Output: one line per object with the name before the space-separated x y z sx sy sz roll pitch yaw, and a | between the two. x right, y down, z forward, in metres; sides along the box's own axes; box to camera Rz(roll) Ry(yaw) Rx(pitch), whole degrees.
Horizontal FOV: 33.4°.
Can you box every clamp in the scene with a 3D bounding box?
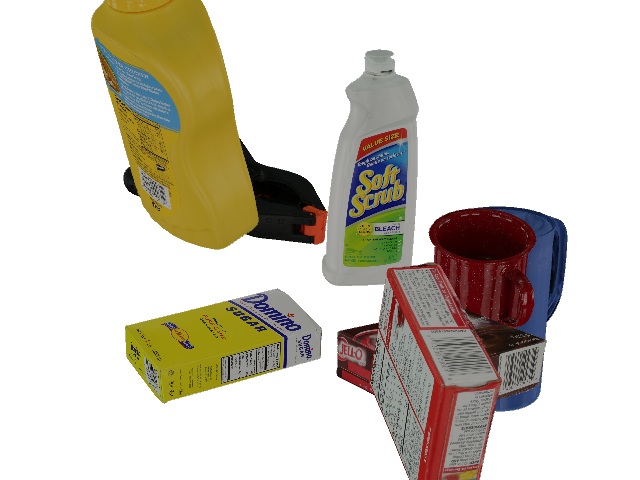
clamp | -0.072 -0.039 0.857 0.120 0.039 0.172 -30 44 -31

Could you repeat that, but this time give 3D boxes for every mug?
mug | 0.149 0.034 0.945 0.093 0.081 0.117 -19 35 -26

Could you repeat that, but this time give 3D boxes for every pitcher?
pitcher | 0.233 0.083 1.343 0.149 0.243 0.145 1 21 12

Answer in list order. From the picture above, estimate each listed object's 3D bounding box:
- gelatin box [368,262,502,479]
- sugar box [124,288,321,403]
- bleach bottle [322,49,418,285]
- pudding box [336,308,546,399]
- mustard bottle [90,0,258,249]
gelatin box | 0.051 0.065 0.492 0.030 0.073 0.089 -3 34 -13
sugar box | -0.096 0.101 1.069 0.176 0.048 0.093 -16 33 -27
bleach bottle | 0.052 -0.077 1.140 0.102 0.251 0.068 -3 25 -5
pudding box | 0.080 0.079 0.719 0.113 0.039 0.090 -7 18 -37
mustard bottle | -0.089 -0.088 0.617 0.058 0.191 0.096 -34 49 -23
